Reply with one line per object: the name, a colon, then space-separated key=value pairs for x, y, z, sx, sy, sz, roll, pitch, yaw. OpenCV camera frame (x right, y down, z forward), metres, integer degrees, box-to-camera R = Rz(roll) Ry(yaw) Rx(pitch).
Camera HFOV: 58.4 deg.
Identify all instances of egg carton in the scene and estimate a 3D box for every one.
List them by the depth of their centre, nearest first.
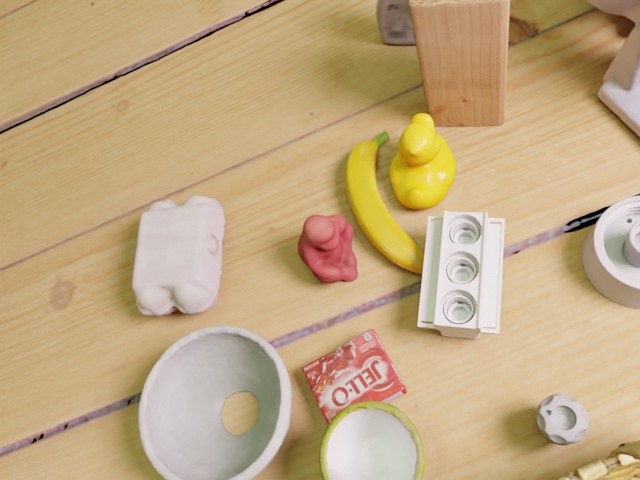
egg carton: x=-0.168 y=0.019 z=0.695 sx=0.107 sy=0.069 sz=0.150 roll=-7 pitch=67 yaw=14

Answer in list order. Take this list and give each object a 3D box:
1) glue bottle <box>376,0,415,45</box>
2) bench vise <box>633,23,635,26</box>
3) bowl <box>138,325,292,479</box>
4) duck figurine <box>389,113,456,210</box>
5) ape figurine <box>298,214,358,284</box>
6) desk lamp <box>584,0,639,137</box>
glue bottle: x=0.099 y=-0.307 z=0.693 sx=0.078 sy=0.173 sz=0.037 roll=8 pitch=71 yaw=20
bench vise: x=0.356 y=-0.362 z=0.614 sx=0.121 sy=0.220 sz=0.207 roll=-21 pitch=64 yaw=8
bowl: x=-0.100 y=0.179 z=0.606 sx=0.167 sy=0.075 sz=0.167 roll=-6 pitch=67 yaw=14
duck figurine: x=0.113 y=-0.093 z=0.650 sx=0.077 sy=0.086 sz=0.104 roll=4 pitch=70 yaw=18
ape figurine: x=0.006 y=0.002 z=0.638 sx=0.076 sy=0.092 sz=0.078 roll=25 pitch=77 yaw=24
desk lamp: x=0.345 y=-0.218 z=0.561 sx=0.118 sy=0.214 sz=0.203 roll=-32 pitch=63 yaw=2
